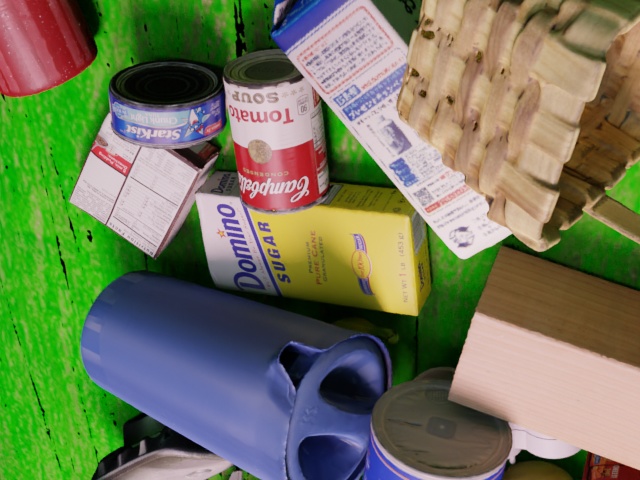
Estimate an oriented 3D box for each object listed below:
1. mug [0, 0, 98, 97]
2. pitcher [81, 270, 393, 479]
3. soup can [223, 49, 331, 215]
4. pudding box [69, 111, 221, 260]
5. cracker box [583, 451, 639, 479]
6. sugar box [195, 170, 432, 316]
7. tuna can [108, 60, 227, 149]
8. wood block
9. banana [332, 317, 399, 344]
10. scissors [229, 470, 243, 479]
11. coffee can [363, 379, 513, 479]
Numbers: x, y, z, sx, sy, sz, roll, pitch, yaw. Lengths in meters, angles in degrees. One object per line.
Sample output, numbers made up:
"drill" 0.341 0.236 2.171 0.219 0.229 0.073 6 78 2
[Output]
"mug" -0.223 -0.162 0.797 0.117 0.093 0.081 23 141 50
"pitcher" -0.070 0.112 0.853 0.243 0.144 0.149 17 106 35
"soup can" -0.030 -0.079 0.769 0.069 0.068 0.102 6 123 21
"pudding box" -0.143 -0.051 0.858 0.090 0.039 0.114 34 131 0
"cracker box" 0.292 0.213 0.755 0.214 0.164 0.072 -5 121 28
"sugar box" -0.006 0.001 0.825 0.176 0.048 0.093 5 123 21
"tuna can" -0.111 -0.101 0.779 0.086 0.086 0.034 13 124 17
"wood block" 0.208 0.092 0.760 0.206 0.090 0.091 19 127 12
"banana" 0.009 0.132 0.896 0.070 0.037 0.198 54 139 41
"scissors" -0.108 0.259 1.037 0.096 0.016 0.202 20 141 20
"coffee can" 0.081 0.191 0.804 0.103 0.102 0.140 16 125 14
